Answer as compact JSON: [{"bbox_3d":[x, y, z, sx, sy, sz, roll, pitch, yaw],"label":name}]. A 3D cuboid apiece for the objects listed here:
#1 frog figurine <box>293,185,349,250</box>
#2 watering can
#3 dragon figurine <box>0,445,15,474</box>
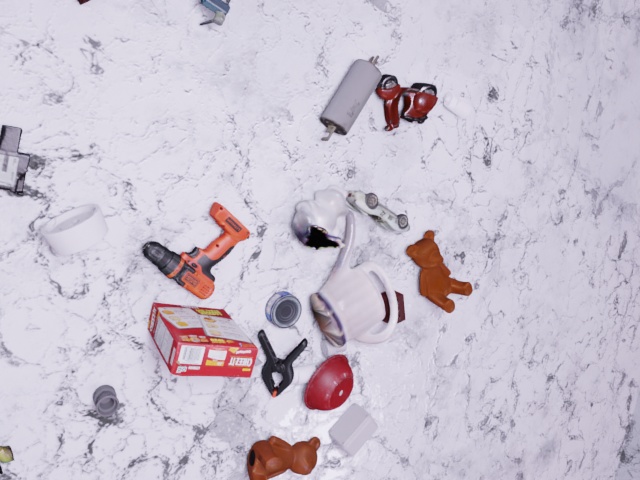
[{"bbox_3d":[0.004,-0.062,1.227,0.136,0.120,0.163,21,53,-24],"label":"frog figurine"},{"bbox_3d":[0.071,0.119,1.292,0.226,0.104,0.345,-29,100,-22],"label":"watering can"},{"bbox_3d":[-0.697,0.372,0.884,0.244,0.123,0.404,-24,110,-16],"label":"dragon figurine"}]
